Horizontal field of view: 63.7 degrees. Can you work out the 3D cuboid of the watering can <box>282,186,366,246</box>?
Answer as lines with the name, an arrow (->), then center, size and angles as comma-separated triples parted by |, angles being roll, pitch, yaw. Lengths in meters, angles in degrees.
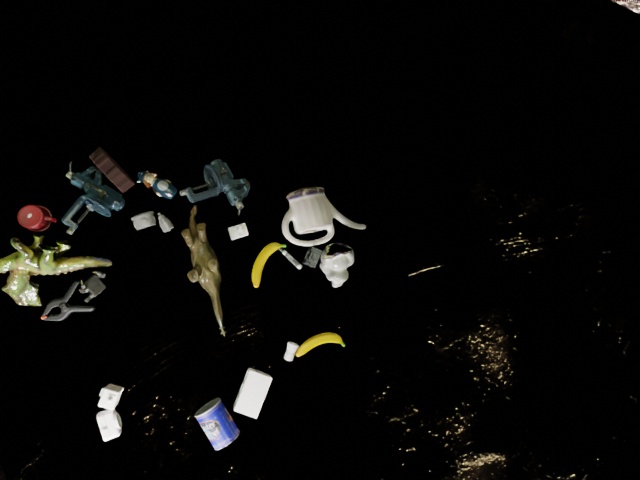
watering can -> 0.006, -0.100, 1.980 | 0.349, 0.103, 0.225 | -12, 86, -26

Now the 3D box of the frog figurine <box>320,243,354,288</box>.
frog figurine -> 0.070, 0.095, 1.983 | 0.138, 0.124, 0.156 | -24, 127, -21

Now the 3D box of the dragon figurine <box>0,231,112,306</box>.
dragon figurine -> -0.957, 0.113, 1.759 | 0.408, 0.123, 0.241 | 22, 98, -23
